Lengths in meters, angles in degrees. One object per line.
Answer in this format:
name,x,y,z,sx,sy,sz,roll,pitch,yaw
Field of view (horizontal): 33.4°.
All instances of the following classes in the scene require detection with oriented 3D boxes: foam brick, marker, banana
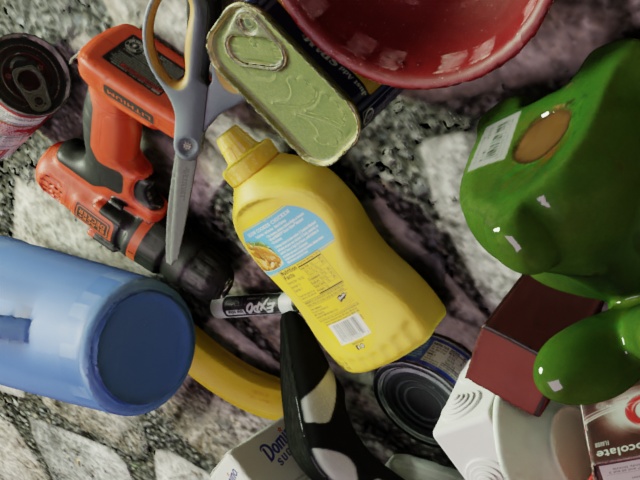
foam brick,0.133,0.057,0.653,0.051,0.078,0.053,28,136,20
marker,-0.040,0.050,0.838,0.121,0.020,0.020,-6,120,43
banana,-0.071,0.108,0.905,0.198,0.037,0.070,22,115,22

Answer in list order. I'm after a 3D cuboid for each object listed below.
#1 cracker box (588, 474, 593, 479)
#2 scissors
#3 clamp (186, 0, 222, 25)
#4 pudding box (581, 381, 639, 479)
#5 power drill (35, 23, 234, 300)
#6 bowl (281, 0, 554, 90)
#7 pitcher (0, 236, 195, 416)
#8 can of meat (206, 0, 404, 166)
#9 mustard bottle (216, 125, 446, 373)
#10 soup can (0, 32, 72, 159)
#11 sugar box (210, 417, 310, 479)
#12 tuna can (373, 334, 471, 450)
cracker box,0.221,0.209,0.645,0.072,0.164,0.213,4,126,40
scissors,-0.067,-0.070,0.692,0.096,0.016,0.202,0,120,7
clamp,-0.085,-0.202,0.635,0.120,0.039,0.172,32,140,-9
pudding box,0.202,0.093,0.586,0.114,0.090,0.039,-17,118,16
power drill,-0.126,-0.052,0.792,0.184,0.057,0.188,34,139,7
bowl,0.051,-0.160,0.537,0.162,0.055,0.162,15,126,21
pitcher,-0.224,0.072,0.887,0.243,0.149,0.145,7,132,46
can of meat,0.000,-0.107,0.614,0.102,0.083,0.058,45,141,-2
mustard bottle,-0.005,0.001,0.734,0.191,0.058,0.096,51,139,-9
soup can,-0.246,-0.109,0.833,0.068,0.068,0.102,52,140,-10
sugar box,0.008,0.216,0.803,0.176,0.093,0.048,47,132,17
tuna can,0.082,0.111,0.777,0.086,0.033,0.086,24,137,24
